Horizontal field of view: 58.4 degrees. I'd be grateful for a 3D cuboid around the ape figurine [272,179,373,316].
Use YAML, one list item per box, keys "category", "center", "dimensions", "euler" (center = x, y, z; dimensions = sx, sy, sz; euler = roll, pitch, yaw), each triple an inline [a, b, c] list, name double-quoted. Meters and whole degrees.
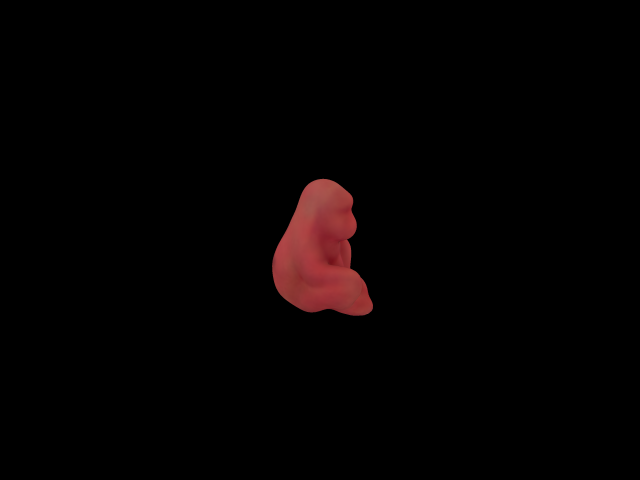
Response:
- category: "ape figurine"
  center: [0.004, 0.001, 0.400]
  dimensions: [0.076, 0.092, 0.078]
  euler: [8, 36, 12]
